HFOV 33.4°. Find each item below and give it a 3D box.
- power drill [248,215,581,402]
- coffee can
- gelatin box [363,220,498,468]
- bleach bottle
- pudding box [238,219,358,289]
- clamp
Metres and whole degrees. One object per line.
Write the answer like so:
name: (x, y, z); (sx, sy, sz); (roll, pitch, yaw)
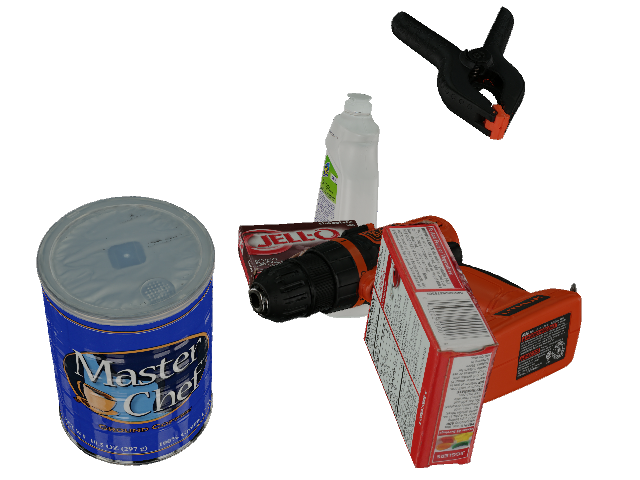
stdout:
power drill: (0.068, 0.042, 0.738); (0.184, 0.057, 0.188); (-18, 32, -34)
coffee can: (-0.118, 0.058, 0.667); (0.102, 0.140, 0.103); (3, 43, -3)
gelatin box: (0.048, 0.046, 0.487); (0.030, 0.073, 0.089); (-4, 38, -13)
bleach bottle: (0.033, -0.043, 1.241); (0.068, 0.251, 0.103); (-2, 22, -23)
pudding box: (-0.012, 0.017, 0.951); (0.113, 0.039, 0.090); (-1, 26, -13)
clamp: (0.130, -0.161, 0.981); (0.120, 0.171, 0.039); (-3, -44, -1)
